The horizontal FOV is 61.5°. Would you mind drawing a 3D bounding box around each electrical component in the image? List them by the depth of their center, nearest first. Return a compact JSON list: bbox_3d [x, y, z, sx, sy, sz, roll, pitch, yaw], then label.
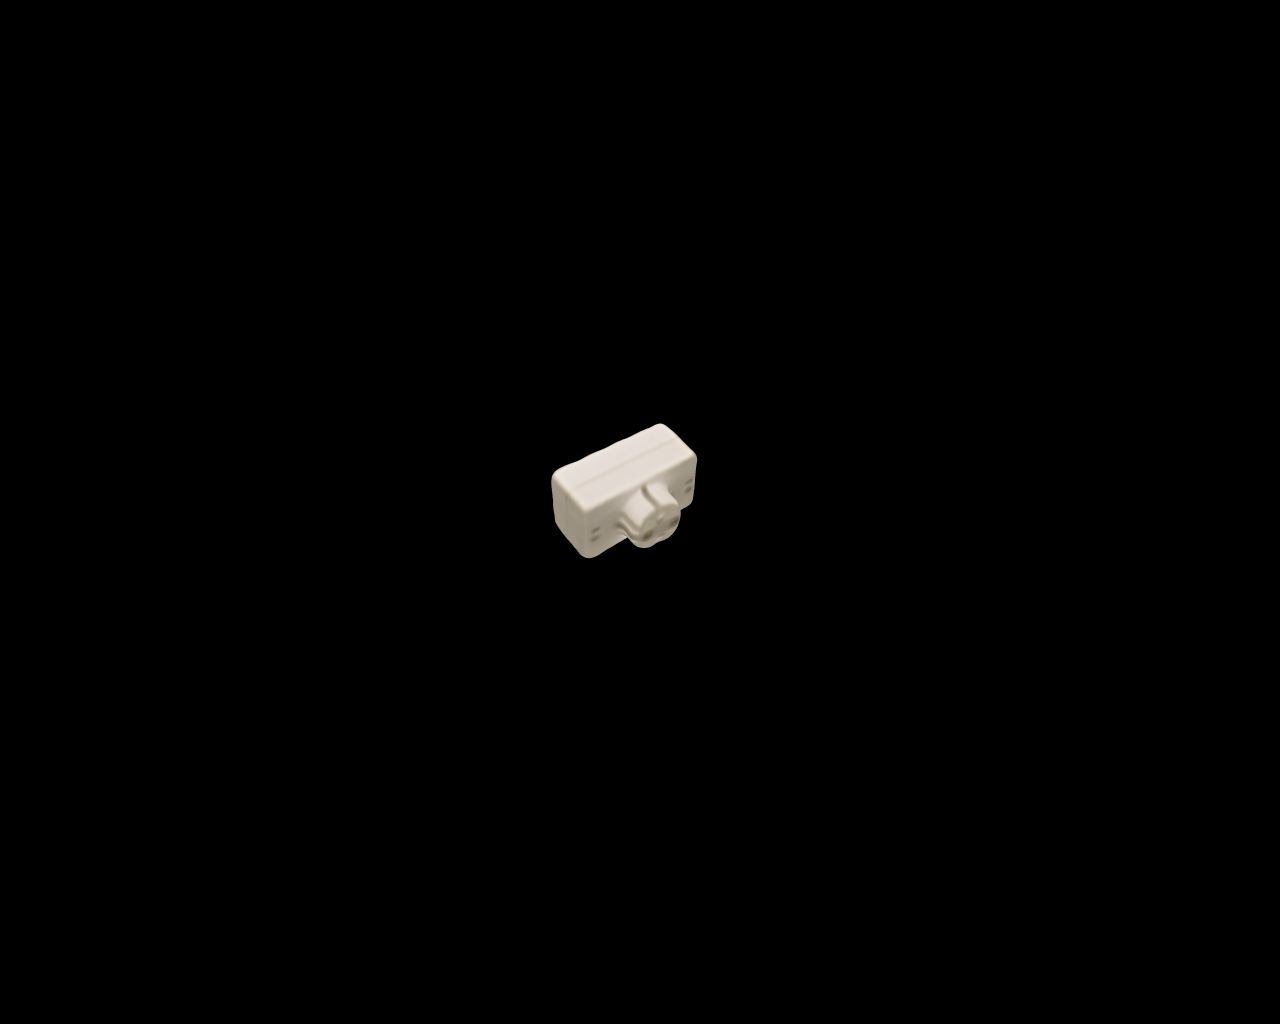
[{"bbox_3d":[0.001,-0.003,0.650,0.083,0.047,0.076,-27,53,-22],"label":"electrical component"}]
